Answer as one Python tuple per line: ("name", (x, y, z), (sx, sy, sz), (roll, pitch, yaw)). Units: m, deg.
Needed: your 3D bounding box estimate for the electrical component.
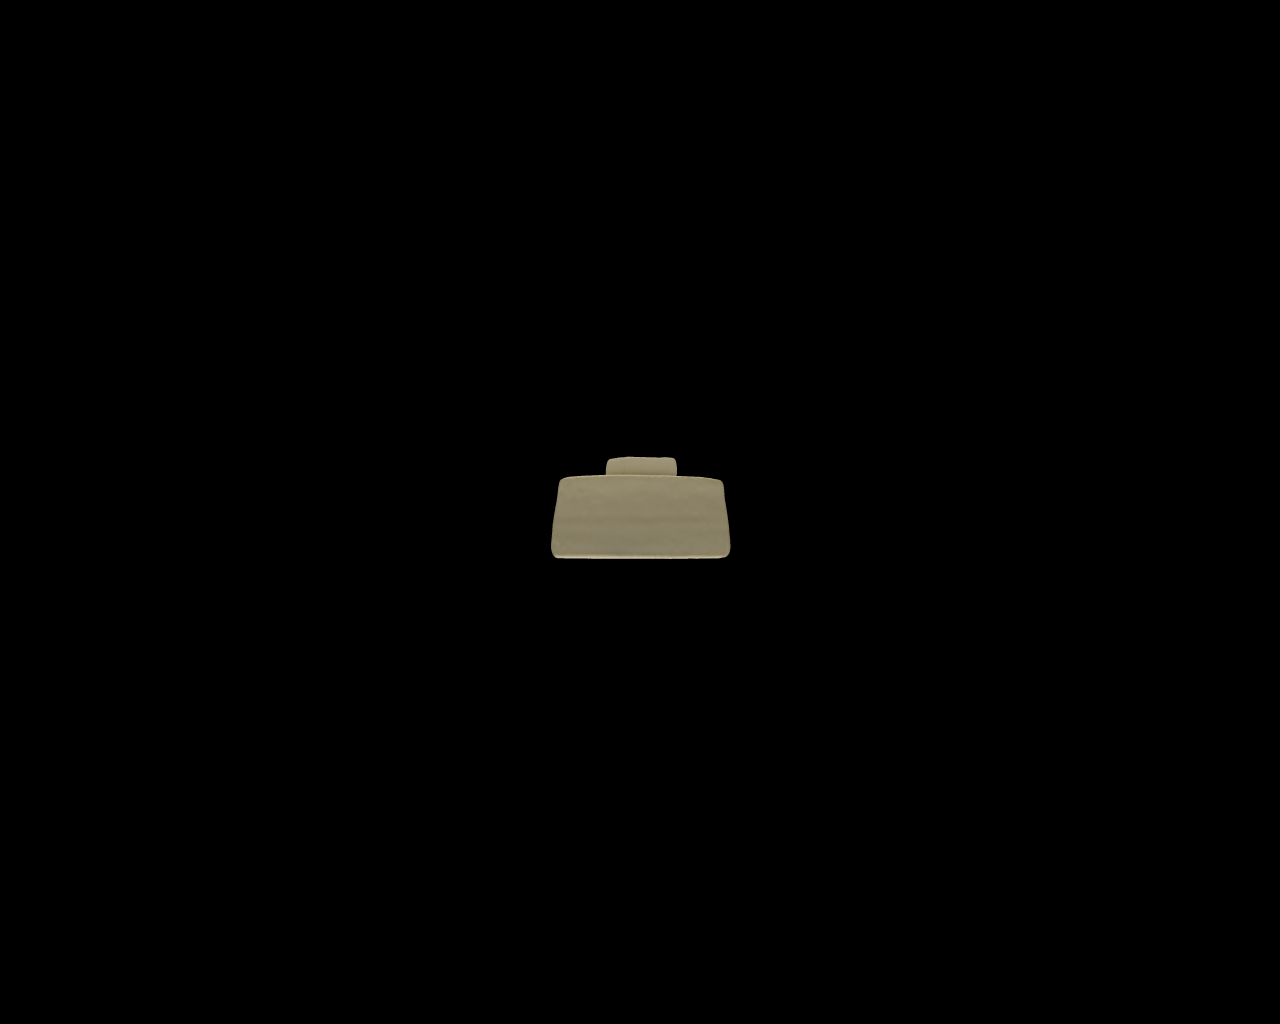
("electrical component", (0.001, -0.003, 0.650), (0.108, 0.060, 0.108), (0, -2, 0))
